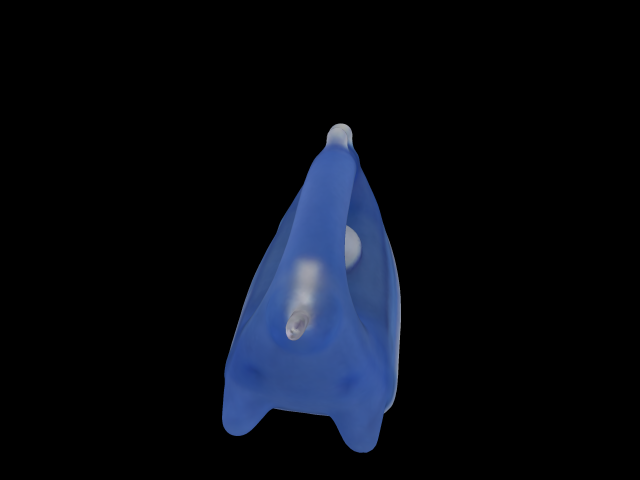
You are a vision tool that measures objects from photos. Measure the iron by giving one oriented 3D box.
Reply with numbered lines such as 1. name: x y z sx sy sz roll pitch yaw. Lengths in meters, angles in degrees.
1. iron: 0.004 0.001 0.400 0.118 0.141 0.258 5 51 5
